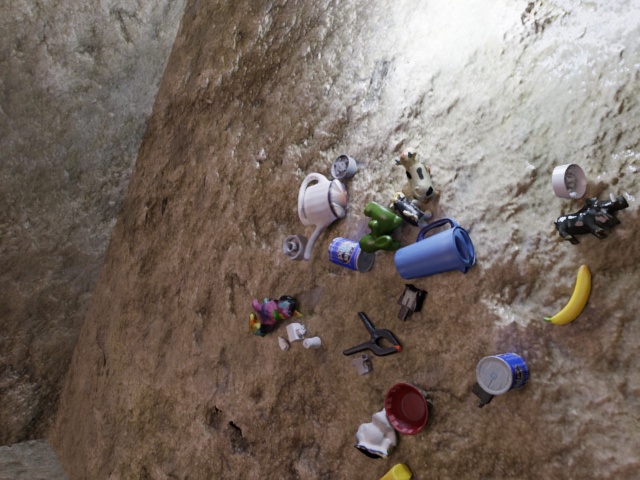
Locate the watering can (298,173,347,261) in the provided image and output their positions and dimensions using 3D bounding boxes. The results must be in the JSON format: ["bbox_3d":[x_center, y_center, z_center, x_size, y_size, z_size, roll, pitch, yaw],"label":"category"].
[{"bbox_3d":[0.006,-0.101,2.006,0.223,0.351,0.103,-14,-17,38],"label":"watering can"}]

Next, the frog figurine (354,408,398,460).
[{"bbox_3d":[0.196,0.648,1.739,0.137,0.163,0.120,1,-42,33],"label":"frog figurine"}]
